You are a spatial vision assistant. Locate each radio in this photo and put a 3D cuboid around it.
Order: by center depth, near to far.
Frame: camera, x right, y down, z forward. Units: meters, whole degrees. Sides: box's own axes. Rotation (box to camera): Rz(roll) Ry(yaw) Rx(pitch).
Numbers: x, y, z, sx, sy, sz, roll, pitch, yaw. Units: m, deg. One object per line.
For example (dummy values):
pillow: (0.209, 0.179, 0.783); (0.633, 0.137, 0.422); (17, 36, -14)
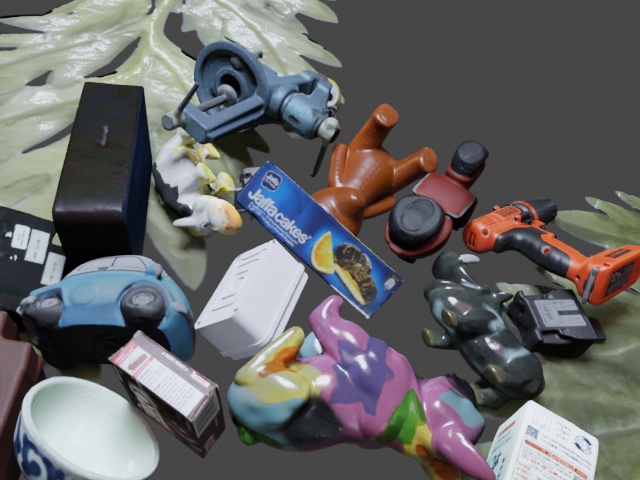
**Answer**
radio: (-0.243, -0.068, 0.626); (0.073, 0.131, 0.230); (1, 49, -11)

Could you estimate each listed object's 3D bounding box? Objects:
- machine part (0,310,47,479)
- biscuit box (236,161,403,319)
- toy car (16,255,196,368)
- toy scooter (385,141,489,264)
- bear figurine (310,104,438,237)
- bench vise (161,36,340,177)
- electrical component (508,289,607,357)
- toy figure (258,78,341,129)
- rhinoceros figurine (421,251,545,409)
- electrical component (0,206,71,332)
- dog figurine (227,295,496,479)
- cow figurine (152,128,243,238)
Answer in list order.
machine part: (-0.348, 0.155, 0.438); (0.201, 0.087, 0.201); (3, 48, -6)
biscuit box: (-0.001, -0.002, 0.608); (0.202, 0.063, 0.059); (41, 95, -2)
toy car: (-0.202, 0.067, 0.536); (0.162, 0.109, 0.103); (2, 43, -4)
toy scooter: (0.150, -0.033, 0.694); (0.075, 0.135, 0.184); (37, 71, 20)
bear figurine: (0.049, -0.066, 0.690); (0.120, 0.132, 0.196); (46, 44, -6)
bench vise: (-0.094, -0.171, 0.695); (0.224, 0.129, 0.240); (45, 43, 5)
electrical component: (0.293, 0.101, 0.642); (0.119, 0.047, 0.075); (3, 49, -7)
toy figure: (-0.054, -0.221, 0.838); (0.180, 0.082, 0.089); (-4, 52, -12)
rhinoceros figurine: (0.179, 0.093, 0.608); (0.112, 0.073, 0.190); (-13, 53, -20)
electrical component: (-0.326, 0.027, 0.545); (0.134, 0.058, 0.115); (23, 52, -32)
dog figurine: (0.046, 0.166, 0.496); (0.219, 0.108, 0.191); (40, 52, 20)
cow figurine: (-0.160, -0.056, 0.669); (0.098, 0.068, 0.167); (-38, 55, 14)
